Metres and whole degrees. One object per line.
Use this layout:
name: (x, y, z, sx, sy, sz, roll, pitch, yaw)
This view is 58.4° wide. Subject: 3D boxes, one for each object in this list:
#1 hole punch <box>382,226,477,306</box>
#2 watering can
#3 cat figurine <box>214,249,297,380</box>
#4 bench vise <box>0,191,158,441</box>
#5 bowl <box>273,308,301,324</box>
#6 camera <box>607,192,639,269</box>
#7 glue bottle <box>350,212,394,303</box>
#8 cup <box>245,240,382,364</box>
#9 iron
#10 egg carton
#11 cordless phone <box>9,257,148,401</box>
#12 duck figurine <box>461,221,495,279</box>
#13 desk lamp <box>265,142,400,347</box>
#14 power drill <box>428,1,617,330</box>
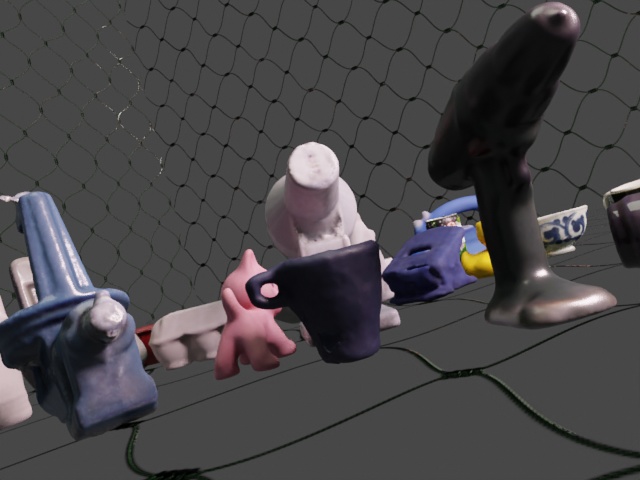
hole punch: (0.145, 0.033, 0.781, 0.101, 0.091, 0.108, -13, -2, -43)
watering can: (-0.381, 0.112, 0.614, 0.172, 0.194, 0.101, -16, -2, 34)
cat figurine: (-0.074, 0.070, 0.587, 0.067, 0.118, 0.128, -15, -2, 9)
bench vise: (-0.208, 0.049, 0.497, 0.206, 0.220, 0.122, -16, -2, 34)
bowl: (-0.026, 0.091, 0.919, 0.167, 0.075, 0.167, -15, -2, 0)
camera: (0.330, -0.030, 0.503, 0.136, 0.101, 0.144, -16, -2, 30)
glue bottle: (0.065, 0.015, 0.896, 0.037, 0.173, 0.078, -16, -2, 42)
cup: (0.003, 0.058, 0.477, 0.118, 0.095, 0.091, -14, -2, -16)
iron: (0.261, -0.013, 1.087, 0.258, 0.141, 0.118, -14, -2, -11)
egg carton: (-0.144, 0.119, 0.755, 0.150, 0.069, 0.107, -15, -2, -4)
cordless phone: (-0.317, 0.104, 0.744, 0.094, 0.185, 0.148, -16, -2, 34)
duck figurine: (0.257, 0.009, 0.855, 0.104, 0.086, 0.078, -16, -2, 33)
desk lamp: (0.006, 0.002, 0.671, 0.118, 0.213, 0.203, -14, -2, -7)
power drill: (0.154, -0.041, 0.450, 0.076, 0.208, 0.229, -14, -2, -9)
